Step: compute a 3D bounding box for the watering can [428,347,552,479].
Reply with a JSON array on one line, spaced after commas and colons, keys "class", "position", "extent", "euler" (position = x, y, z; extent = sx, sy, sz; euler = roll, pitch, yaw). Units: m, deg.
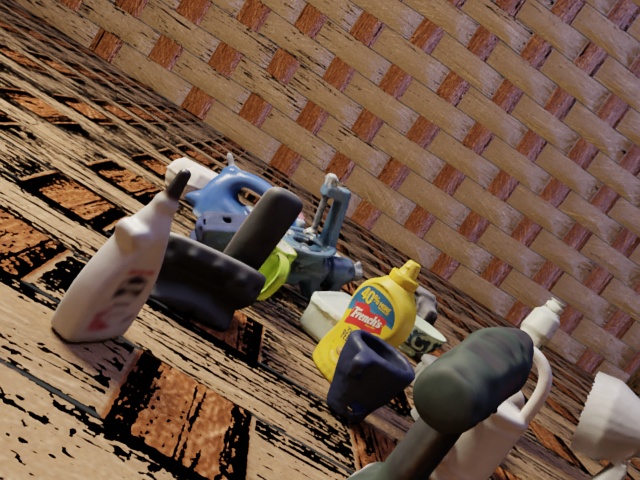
[{"class": "watering can", "position": [0.202, 0.205, 0.699], "extent": [0.101, 0.194, 0.173], "euler": [35, 9, 11]}]

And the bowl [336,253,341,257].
[{"class": "bowl", "position": [-0.033, 0.035, 1.176], "extent": [0.167, 0.074, 0.167], "euler": [33, 9, -5]}]

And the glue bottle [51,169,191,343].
[{"class": "glue bottle", "position": [-0.161, 0.011, 0.500], "extent": [0.037, 0.173, 0.078], "euler": [36, 9, 16]}]

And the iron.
[{"class": "iron", "position": [-0.115, -0.043, 1.077], "extent": [0.258, 0.141, 0.119], "euler": [34, 8, 3]}]

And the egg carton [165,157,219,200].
[{"class": "egg carton", "position": [-0.249, -0.112, 1.205], "extent": [0.151, 0.069, 0.107], "euler": [25, 12, -47]}]

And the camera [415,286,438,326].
[{"class": "camera", "position": [0.197, 0.141, 1.352], "extent": [0.137, 0.101, 0.143], "euler": [29, 10, -28]}]

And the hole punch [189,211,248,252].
[{"class": "hole punch", "position": [-0.154, -0.013, 0.937], "extent": [0.101, 0.091, 0.108], "euler": [31, 9, -20]}]

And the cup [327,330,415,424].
[{"class": "cup", "position": [0.046, 0.167, 0.668], "extent": [0.091, 0.095, 0.118], "euler": [37, 9, 24]}]

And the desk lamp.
[{"class": "desk lamp", "position": [0.426, 0.325, 0.806], "extent": [0.202, 0.213, 0.118], "euler": [38, 10, 28]}]

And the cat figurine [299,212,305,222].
[{"class": "cat figurine", "position": [-0.090, -0.043, 1.253], "extent": [0.128, 0.117, 0.067], "euler": [29, 10, -31]}]

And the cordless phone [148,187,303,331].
[{"class": "cordless phone", "position": [-0.117, 0.000, 0.687], "extent": [0.148, 0.185, 0.094], "euler": [28, 10, -32]}]

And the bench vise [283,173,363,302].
[{"class": "bench vise", "position": [0.002, -0.002, 1.025], "extent": [0.208, 0.219, 0.121], "euler": [24, 13, -50]}]

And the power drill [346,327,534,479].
[{"class": "power drill", "position": [0.120, 0.170, 0.542], "extent": [0.075, 0.208, 0.230], "euler": [37, 9, 24]}]
